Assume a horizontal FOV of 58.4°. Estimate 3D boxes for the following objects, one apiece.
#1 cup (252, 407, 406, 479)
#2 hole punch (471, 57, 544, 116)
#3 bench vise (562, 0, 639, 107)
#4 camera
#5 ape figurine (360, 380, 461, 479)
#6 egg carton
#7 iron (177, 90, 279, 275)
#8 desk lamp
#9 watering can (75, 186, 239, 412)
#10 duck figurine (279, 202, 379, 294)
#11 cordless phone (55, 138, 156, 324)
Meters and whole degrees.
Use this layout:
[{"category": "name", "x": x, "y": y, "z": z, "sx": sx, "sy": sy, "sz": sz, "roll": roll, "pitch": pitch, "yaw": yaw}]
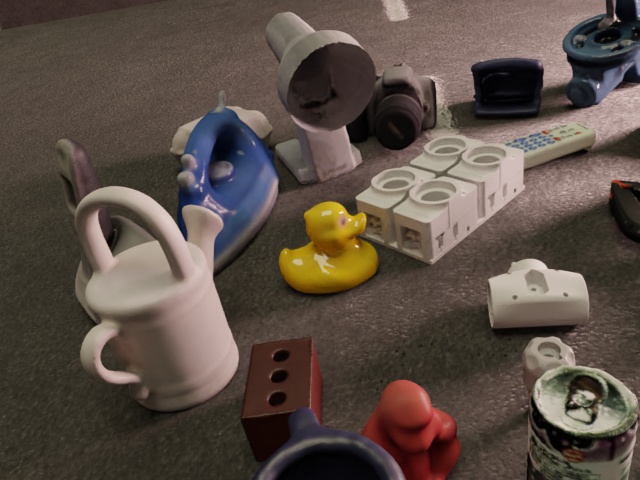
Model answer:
[{"category": "cup", "x": 0.005, "y": 0.166, "z": 0.333, "sx": 0.092, "sy": 0.095, "sz": 0.117, "roll": -16, "pitch": 33, "yaw": -7}, {"category": "hole punch", "x": 0.288, "y": -0.249, "z": 0.887, "sx": 0.108, "sy": 0.091, "sz": 0.101, "roll": 3, "pitch": 35, "yaw": 21}, {"category": "bench vise", "x": 0.436, "y": -0.330, "z": 0.848, "sx": 0.121, "sy": 0.220, "sz": 0.208, "roll": 13, "pitch": 40, "yaw": 33}, {"category": "camera", "x": 0.101, "y": -0.197, "z": 0.855, "sx": 0.143, "sy": 0.101, "sz": 0.137, "roll": -2, "pitch": 34, "yaw": 13}, {"category": "ape figurine", "x": 0.056, "y": 0.131, "z": 0.374, "sx": 0.078, "sy": 0.092, "sz": 0.076, "roll": -22, "pitch": 34, "yaw": -17}, {"category": "egg carton", "x": -0.152, "y": -0.156, "z": 0.899, "sx": 0.107, "sy": 0.069, "sz": 0.151, "roll": 22, "pitch": 45, "yaw": 41}, {"category": "iron", "x": -0.132, "y": -0.078, "z": 0.705, "sx": 0.118, "sy": 0.142, "sz": 0.258, "roll": -5, "pitch": 33, "yaw": 10}, {"category": "desk lamp", "x": -0.011, "y": -0.187, "z": 0.768, "sx": 0.118, "sy": 0.214, "sz": 0.202, "roll": -20, "pitch": 34, "yaw": -14}, {"category": "watering can", "x": -0.139, "y": 0.037, "z": 0.483, "sx": 0.101, "sy": 0.194, "sz": 0.173, "roll": -8, "pitch": 33, "yaw": 6}, {"category": "duck figurine", "x": 0.005, "y": 0.002, "z": 0.592, "sx": 0.104, "sy": 0.086, "sz": 0.077, "roll": -12, "pitch": 33, "yaw": -1}, {"category": "cordless phone", "x": -0.215, "y": -0.003, "z": 0.575, "sx": 0.094, "sy": 0.185, "sz": 0.147, "roll": -34, "pitch": 39, "yaw": -31}]
